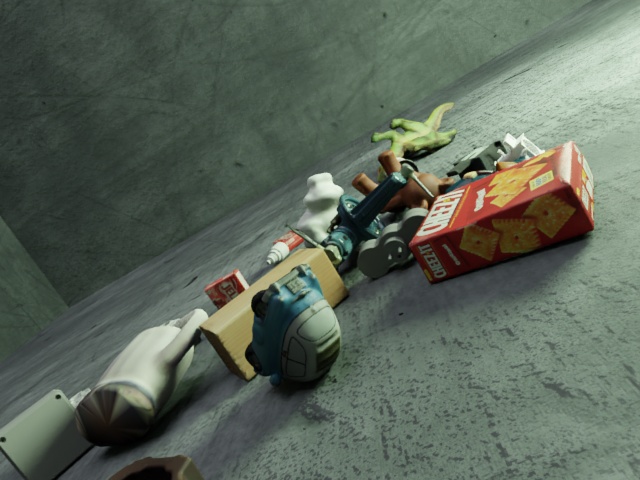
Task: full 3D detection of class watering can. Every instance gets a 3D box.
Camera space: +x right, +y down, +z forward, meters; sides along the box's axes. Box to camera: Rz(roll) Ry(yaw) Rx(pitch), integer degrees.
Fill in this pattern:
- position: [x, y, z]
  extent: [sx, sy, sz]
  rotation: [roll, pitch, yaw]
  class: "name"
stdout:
- position: [-0.307, 0.238, 0.842]
  extent: [0.343, 0.103, 0.229]
  rotation: [-39, 12, 28]
  class: "watering can"

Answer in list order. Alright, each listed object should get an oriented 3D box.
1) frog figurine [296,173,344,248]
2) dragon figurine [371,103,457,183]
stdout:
- position: [0.003, -0.055, 1.090]
  extent: [0.139, 0.158, 0.122]
  rotation: [-37, 11, -25]
  class: "frog figurine"
- position: [0.311, -0.302, 1.529]
  extent: [0.413, 0.120, 0.245]
  rotation: [-36, 30, -12]
  class: "dragon figurine"
